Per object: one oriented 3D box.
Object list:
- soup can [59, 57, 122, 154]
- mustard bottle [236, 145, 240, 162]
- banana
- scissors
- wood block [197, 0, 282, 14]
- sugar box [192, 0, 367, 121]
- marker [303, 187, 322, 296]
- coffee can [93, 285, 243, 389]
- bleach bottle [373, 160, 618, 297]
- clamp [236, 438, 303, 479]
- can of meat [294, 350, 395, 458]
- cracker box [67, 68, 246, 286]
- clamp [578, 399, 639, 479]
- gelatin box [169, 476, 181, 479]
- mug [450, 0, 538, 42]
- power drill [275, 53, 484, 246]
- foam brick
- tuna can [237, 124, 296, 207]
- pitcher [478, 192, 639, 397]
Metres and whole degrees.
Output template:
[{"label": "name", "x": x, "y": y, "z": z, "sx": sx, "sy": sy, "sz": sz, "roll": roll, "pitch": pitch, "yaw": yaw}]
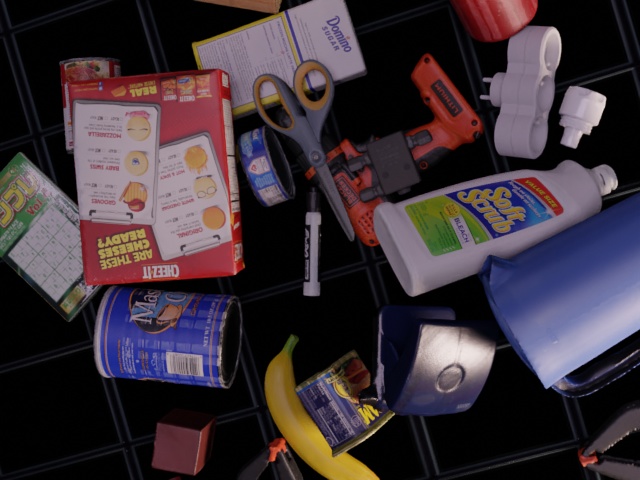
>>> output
[{"label": "soup can", "x": -0.253, "y": -0.149, "z": 1.195, "sx": 0.068, "sy": 0.068, "sz": 0.102, "roll": -3, "pitch": 92, "yaw": 9}, {"label": "mustard bottle", "x": -0.175, "y": -0.046, "z": 1.190, "sx": 0.096, "sy": 0.058, "sz": 0.192, "roll": 34, "pitch": 96, "yaw": 4}, {"label": "banana", "x": -0.009, "y": 0.206, "z": 1.185, "sx": 0.070, "sy": 0.037, "sz": 0.198, "roll": -31, "pitch": 87, "yaw": 11}, {"label": "scissors", "x": 0.007, "y": -0.105, "z": 1.127, "sx": 0.096, "sy": 0.016, "sz": 0.202, "roll": -40, "pitch": 82, "yaw": 10}, {"label": "wood block", "x": -0.137, "y": -0.319, "z": 1.144, "sx": 0.206, "sy": 0.091, "sz": 0.090, "roll": 12, "pitch": 64, "yaw": 8}, {"label": "sugar box", "x": -0.044, "y": -0.198, "z": 1.172, "sx": 0.176, "sy": 0.048, "sz": 0.093, "roll": -17, "pitch": 90, "yaw": 6}, {"label": "marker", "x": -0.008, "y": 0.001, "z": 1.186, "sx": 0.020, "sy": 0.020, "sz": 0.121, "roll": 2, "pitch": 92, "yaw": 9}, {"label": "coffee can", "x": -0.164, "y": 0.106, "z": 1.173, "sx": 0.140, "sy": 0.102, "sz": 0.103, "roll": 4, "pitch": 93, "yaw": 9}, {"label": "bleach bottle", "x": 0.189, "y": -0.030, "z": 1.111, "sx": 0.250, "sy": 0.068, "sz": 0.102, "roll": -21, "pitch": 65, "yaw": -10}, {"label": "clamp", "x": -0.070, "y": 0.303, "z": 1.192, "sx": 0.120, "sy": 0.039, "sz": 0.171, "roll": 2, "pitch": 101, "yaw": 5}, {"label": "can of meat", "x": 0.027, "y": 0.173, "z": 1.146, "sx": 0.058, "sy": 0.102, "sz": 0.084, "roll": -35, "pitch": 84, "yaw": 25}, {"label": "cracker box", "x": -0.170, "y": -0.066, "z": 1.123, "sx": 0.164, "sy": 0.072, "sz": 0.214, "roll": -4, "pitch": 94, "yaw": 8}, {"label": "clamp", "x": 0.376, "y": 0.197, "z": 1.124, "sx": 0.210, "sy": 0.036, "sz": 0.164, "roll": -8, "pitch": 91, "yaw": 10}, {"label": "gelatin box", "x": -0.162, "y": 0.317, "z": 1.195, "sx": 0.030, "sy": 0.073, "sz": 0.089, "roll": -21, "pitch": 88, "yaw": 8}, {"label": "mug", "x": 0.166, "y": -0.262, "z": 1.110, "sx": 0.117, "sy": 0.081, "sz": 0.093, "roll": 18, "pitch": 68, "yaw": 41}, {"label": "power drill", "x": 0.066, "y": -0.114, "z": 1.152, "sx": 0.188, "sy": 0.057, "sz": 0.184, "roll": -39, "pitch": 89, "yaw": 11}, {"label": "foam brick", "x": -0.151, "y": 0.224, "z": 1.188, "sx": 0.051, "sy": 0.078, "sz": 0.053, "roll": 9, "pitch": 94, "yaw": 7}, {"label": "tuna can", "x": -0.058, "y": -0.080, "z": 1.157, "sx": 0.034, "sy": 0.086, "sz": 0.086, "roll": -20, "pitch": 89, "yaw": 10}, {"label": "pitcher", "x": 0.293, "y": 0.042, "z": 1.055, "sx": 0.243, "sy": 0.149, "sz": 0.145, "roll": -30, "pitch": 65, "yaw": 6}]
